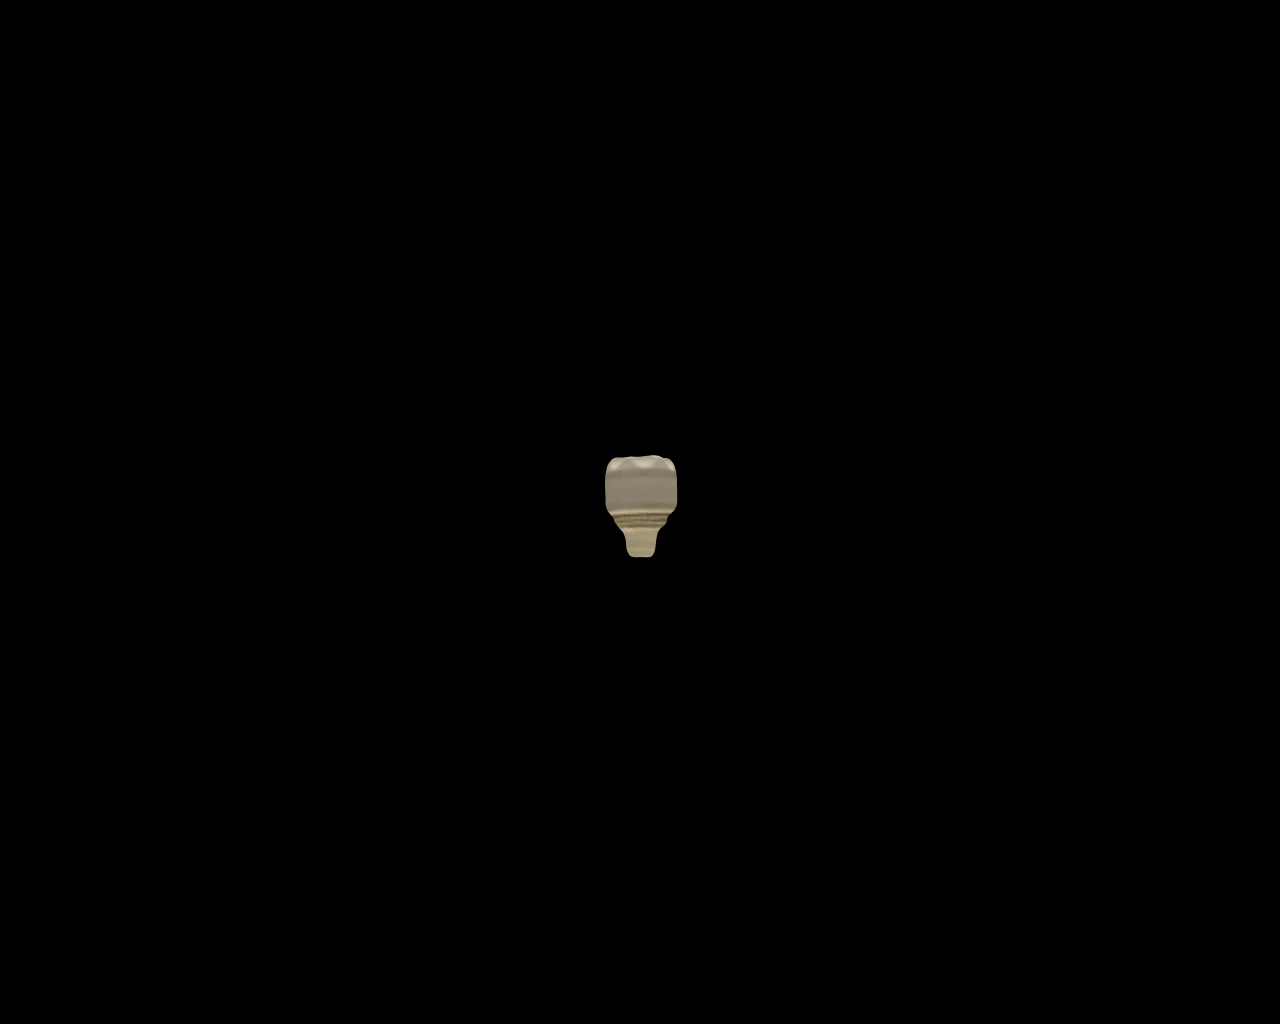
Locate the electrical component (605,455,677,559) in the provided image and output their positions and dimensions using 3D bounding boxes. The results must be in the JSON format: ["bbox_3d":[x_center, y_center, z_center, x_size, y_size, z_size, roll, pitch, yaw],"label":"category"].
[{"bbox_3d":[0.001,-0.003,0.650,0.043,0.062,0.043,0,-3,0],"label":"electrical component"}]
